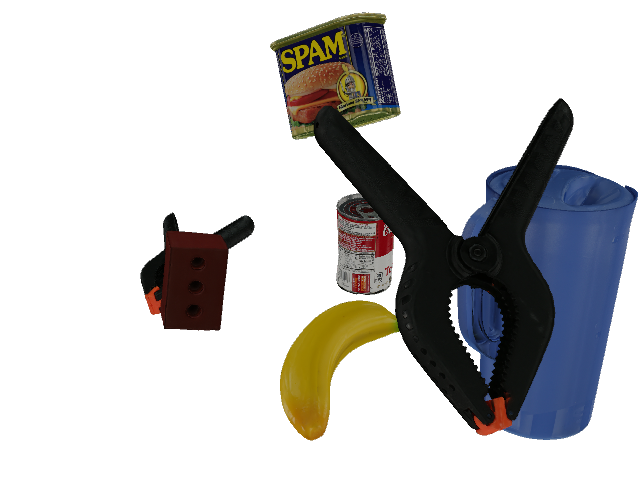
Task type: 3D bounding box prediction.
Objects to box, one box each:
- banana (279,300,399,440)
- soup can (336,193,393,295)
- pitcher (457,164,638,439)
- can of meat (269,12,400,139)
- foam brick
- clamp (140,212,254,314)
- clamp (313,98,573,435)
[{"bbox_3d":[0.011,0.086,0.800,0.070,0.037,0.197,9,24,25],"label":"banana"},{"bbox_3d":[0.052,0.005,1.252,0.068,0.102,0.068,0,27,0],"label":"soup can"},{"bbox_3d":[0.202,0.059,0.988,0.149,0.243,0.145,6,21,10],"label":"pitcher"},{"bbox_3d":[0.013,-0.136,0.900,0.102,0.084,0.057,-11,0,38],"label":"can of meat"},{"bbox_3d":[-0.114,0.036,0.961,0.053,0.078,0.051,3,14,-13],"label":"foam brick"},{"bbox_3d":[-0.149,0.020,1.244,0.120,0.039,0.171,-8,37,20],"label":"clamp"},{"bbox_3d":[0.077,0.007,0.630,0.164,0.210,0.036,3,-18,-8],"label":"clamp"}]
